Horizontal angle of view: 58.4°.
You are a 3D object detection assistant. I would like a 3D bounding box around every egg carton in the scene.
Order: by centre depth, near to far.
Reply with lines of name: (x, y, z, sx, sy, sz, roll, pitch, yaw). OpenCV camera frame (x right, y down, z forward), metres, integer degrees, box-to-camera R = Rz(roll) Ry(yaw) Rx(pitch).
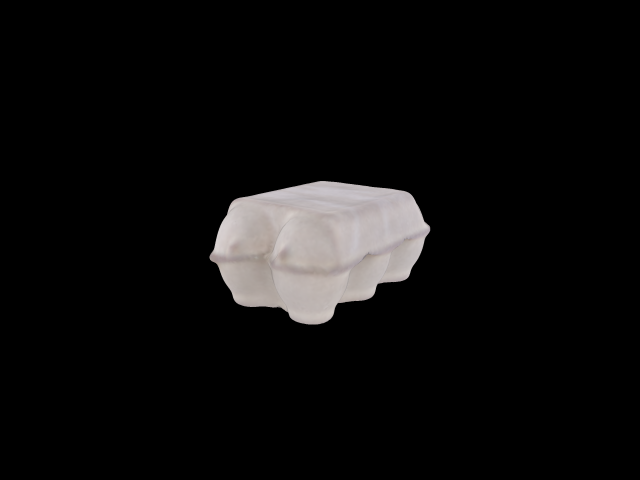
egg carton: (0.004, 0.001, 0.400, 0.107, 0.069, 0.151, 11, 19, 34)
